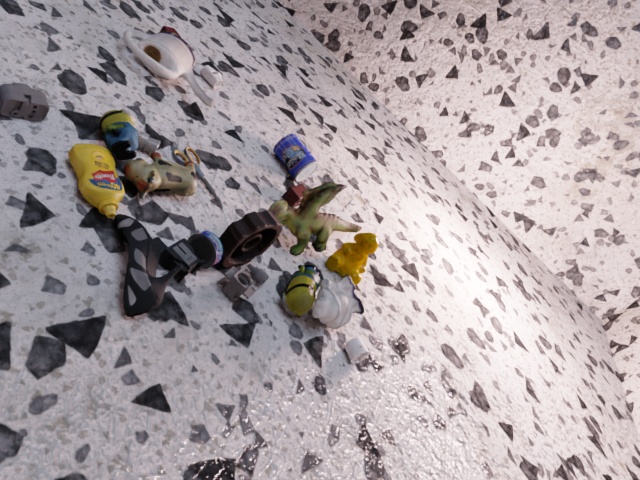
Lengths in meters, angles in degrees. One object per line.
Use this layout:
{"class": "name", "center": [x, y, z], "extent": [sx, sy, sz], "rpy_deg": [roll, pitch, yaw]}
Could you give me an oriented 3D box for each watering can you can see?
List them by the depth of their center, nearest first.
{"class": "watering can", "center": [-0.471, -0.571, 1.682], "extent": [0.345, 0.102, 0.229], "rpy_deg": [36, 30, -14]}

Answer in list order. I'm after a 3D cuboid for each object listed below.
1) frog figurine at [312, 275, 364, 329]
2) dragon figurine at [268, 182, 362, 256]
{"class": "frog figurine", "center": [0.025, 0.175, 1.366], "extent": [0.123, 0.135, 0.161], "rpy_deg": [9, 23, 42]}
{"class": "dragon figurine", "center": [0.005, -0.075, 1.483], "extent": [0.412, 0.124, 0.237], "rpy_deg": [-11, -28, -35]}
